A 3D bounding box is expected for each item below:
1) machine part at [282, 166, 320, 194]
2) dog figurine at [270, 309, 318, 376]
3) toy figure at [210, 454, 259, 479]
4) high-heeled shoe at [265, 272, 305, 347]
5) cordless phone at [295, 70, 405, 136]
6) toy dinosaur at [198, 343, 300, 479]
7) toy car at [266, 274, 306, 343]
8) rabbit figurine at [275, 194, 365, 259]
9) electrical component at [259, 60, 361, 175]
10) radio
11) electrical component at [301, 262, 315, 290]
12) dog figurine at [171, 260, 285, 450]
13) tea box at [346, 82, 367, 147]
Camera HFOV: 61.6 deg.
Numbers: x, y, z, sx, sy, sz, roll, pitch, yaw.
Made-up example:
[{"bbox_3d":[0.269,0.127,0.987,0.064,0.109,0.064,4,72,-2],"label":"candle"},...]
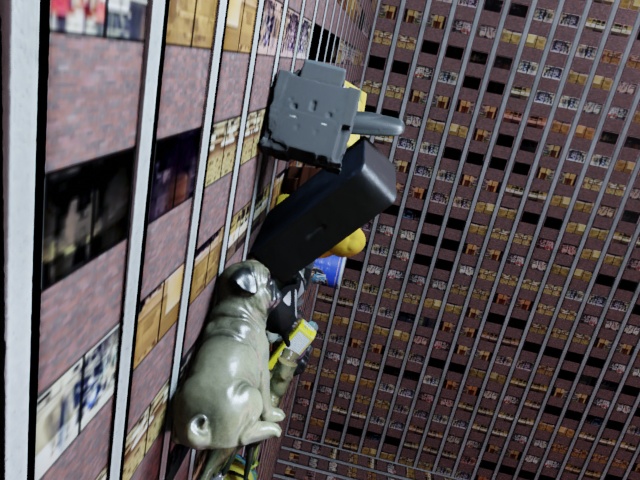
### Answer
[{"bbox_3d":[0.016,-0.095,0.996,0.179,0.179,0.056,38,61,-86],"label":"machine part"},{"bbox_3d":[-0.079,0.255,1.304,0.219,0.109,0.191,27,79,-82],"label":"dog figurine"},{"bbox_3d":[-0.145,0.410,0.902,0.180,0.089,0.082,77,21,-77],"label":"toy figure"},{"bbox_3d":[-0.076,0.069,0.923,0.249,0.086,0.145,-102,179,-48],"label":"high-heeled shoe"},{"bbox_3d":[0.038,-0.196,0.813,0.147,0.184,0.088,-69,167,-63],"label":"cordless phone"},{"bbox_3d":[-0.111,0.267,0.838,0.471,0.105,0.198,35,71,-81],"label":"toy dinosaur"},{"bbox_3d":[-0.079,0.143,1.165,0.202,0.056,0.073,-60,163,-55],"label":"toy car"},{"bbox_3d":[-0.002,-0.003,0.994,0.162,0.173,0.122,58,41,-79],"label":"rabbit figurine"},{"bbox_3d":[-0.010,-0.166,0.711,0.058,0.115,0.134,108,-4,-83],"label":"electrical component"},{"bbox_3d":[0.006,-0.047,0.801,0.229,0.073,0.131,-35,-159,27],"label":"radio"},{"bbox_3d":[-0.051,0.055,1.252,0.048,0.075,0.119,-72,171,-55],"label":"electrical component"},{"bbox_3d":[-0.103,0.116,0.593,0.172,0.121,0.190,95,-6,-87],"label":"dog figurine"},{"bbox_3d":[0.021,-0.218,0.970,0.068,0.098,0.170,-44,-153,45],"label":"tea box"}]
